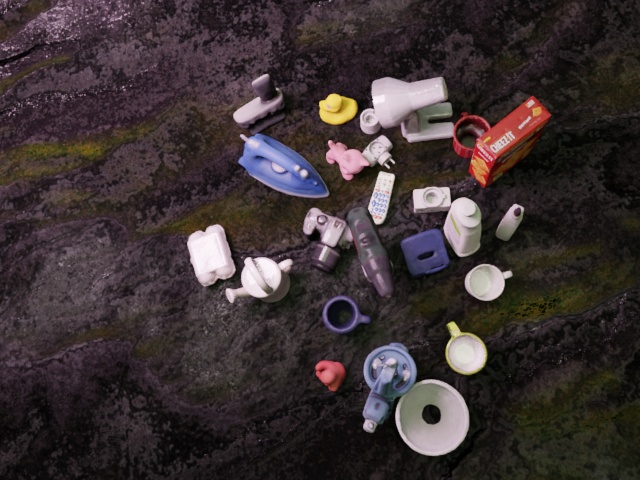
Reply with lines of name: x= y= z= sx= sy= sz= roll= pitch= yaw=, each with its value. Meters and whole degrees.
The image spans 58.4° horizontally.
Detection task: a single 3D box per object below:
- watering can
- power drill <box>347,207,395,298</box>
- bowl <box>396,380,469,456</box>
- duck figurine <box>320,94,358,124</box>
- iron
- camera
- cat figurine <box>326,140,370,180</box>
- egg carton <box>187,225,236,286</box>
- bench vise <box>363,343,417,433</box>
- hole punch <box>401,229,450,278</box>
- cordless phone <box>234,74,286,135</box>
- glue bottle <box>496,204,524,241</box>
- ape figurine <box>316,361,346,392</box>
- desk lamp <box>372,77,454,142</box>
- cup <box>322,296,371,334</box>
watering can: x=-0.145 y=0.099 z=1.399 sx=0.100 sy=0.194 sz=0.173 roll=36 pitch=85 yaw=14
power drill: x=0.130 y=0.041 z=1.365 sx=0.075 sy=0.208 sz=0.229 roll=-22 pitch=76 yaw=3
bowl: x=0.260 y=0.412 z=1.336 sx=0.167 sy=0.075 sz=0.167 roll=-2 pitch=78 yaw=8
duck figurine: x=0.047 y=-0.358 z=1.525 sx=0.104 sy=0.086 sz=0.077 roll=-7 pitch=77 yaw=7
iron: x=-0.093 y=-0.195 z=1.482 sx=0.258 sy=0.141 sz=0.119 roll=29 pitch=84 yaw=13
camera: x=0.013 y=0.005 z=1.445 sx=0.143 sy=0.101 sz=0.137 roll=24 pitch=82 yaw=12
cat figurine: x=0.068 y=-0.211 z=1.474 sx=0.067 sy=0.118 sz=0.127 roll=-45 pitch=76 yaw=-3
egg carton: x=-0.284 y=0.041 z=1.496 sx=0.107 sy=0.069 sz=0.150 roll=-21 pitch=76 yaw=4
bench vise: x=0.156 y=0.334 z=1.292 sx=0.121 sy=0.220 sz=0.207 roll=2 pitch=78 yaw=9
hole punch: x=0.260 y=0.034 z=1.408 sx=0.108 sy=0.091 sz=0.101 roll=-19 pitch=76 yaw=4
cordless phone: x=-0.171 y=-0.369 z=1.507 sx=0.147 sy=0.185 sz=0.094 roll=-33 pitch=75 yaw=0
glue bottle: x=0.456 y=-0.051 z=1.356 sx=0.037 sy=0.173 sz=0.078 roll=26 pitch=83 yaw=13
ape figurine: x=0.024 y=0.327 z=1.379 sx=0.076 sy=0.092 sz=0.078 roll=-16 pitch=76 yaw=5
desk lamp: x=0.236 y=-0.332 z=1.426 sx=0.203 sy=0.214 sz=0.118 roll=-6 pitch=77 yaw=7
cup: x=0.070 y=0.188 z=1.401 sx=0.117 sy=0.095 sz=0.092 roll=9 pitch=79 yaw=10
